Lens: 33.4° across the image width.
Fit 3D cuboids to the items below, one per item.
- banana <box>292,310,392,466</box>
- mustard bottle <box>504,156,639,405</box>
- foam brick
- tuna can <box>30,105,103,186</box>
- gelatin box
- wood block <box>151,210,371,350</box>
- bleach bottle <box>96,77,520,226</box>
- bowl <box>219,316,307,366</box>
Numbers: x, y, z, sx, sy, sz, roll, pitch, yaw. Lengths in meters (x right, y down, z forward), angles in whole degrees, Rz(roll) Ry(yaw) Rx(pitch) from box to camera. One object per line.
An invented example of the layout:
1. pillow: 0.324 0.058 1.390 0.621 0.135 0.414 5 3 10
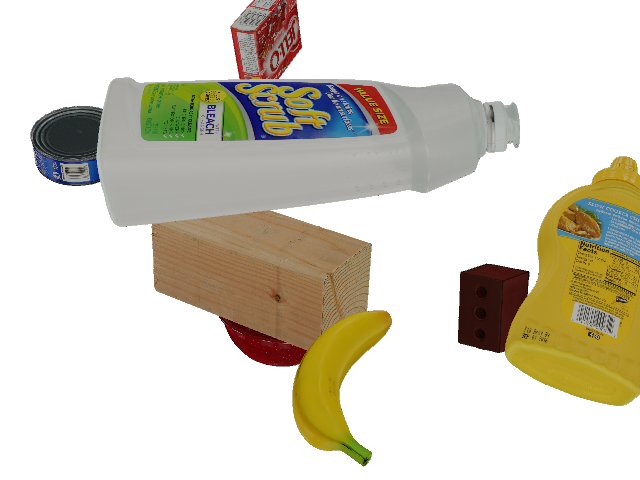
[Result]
1. banana: 0.015 0.111 0.867 0.069 0.037 0.197 21 32 -3
2. mustard bottle: 0.202 0.017 0.771 0.096 0.191 0.058 21 -29 3
3. foam brick: 0.175 0.068 1.079 0.053 0.078 0.051 11 18 40
4. tuna can: -0.229 -0.090 1.012 0.086 0.034 0.086 2 42 -2
5. gelatin box: -0.049 -0.192 1.013 0.030 0.073 0.089 13 46 20
6. wood block: -0.062 0.028 1.075 0.206 0.091 0.090 19 33 27
7. bleach bottle: -0.006 -0.065 0.661 0.251 0.068 0.102 -5 40 1
8. bowl: -0.053 0.114 1.354 0.162 0.055 0.162 5 23 -3
